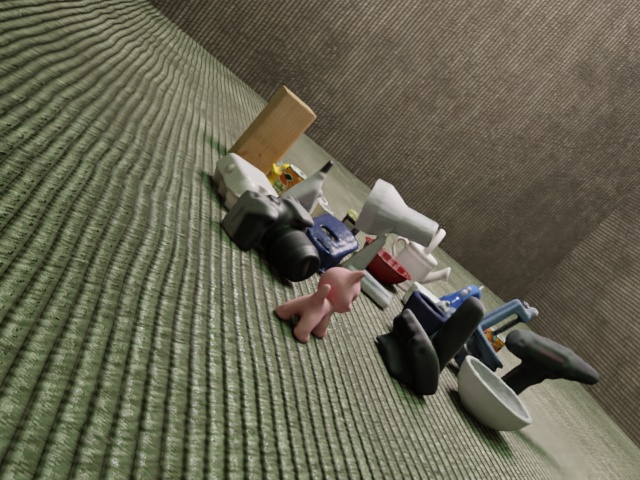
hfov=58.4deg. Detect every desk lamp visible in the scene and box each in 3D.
[{"bbox_3d":[0.141,0.003,1.258,0.203,0.213,0.118,43,12,3],"label":"desk lamp"}]

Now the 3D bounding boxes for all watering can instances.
[{"bbox_3d":[0.285,0.051,1.594,0.173,0.194,0.101,39,12,-16],"label":"watering can"}]

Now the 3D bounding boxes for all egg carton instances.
[{"bbox_3d":[-0.140,-0.097,1.058,0.108,0.069,0.150,32,16,-40],"label":"egg carton"}]

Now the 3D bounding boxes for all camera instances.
[{"bbox_3d":[-0.060,-0.008,0.926,0.144,0.100,0.136,27,19,-52],"label":"camera"}]

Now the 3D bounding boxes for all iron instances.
[{"bbox_3d":[0.405,0.180,1.654,0.118,0.141,0.259,47,13,21],"label":"iron"}]

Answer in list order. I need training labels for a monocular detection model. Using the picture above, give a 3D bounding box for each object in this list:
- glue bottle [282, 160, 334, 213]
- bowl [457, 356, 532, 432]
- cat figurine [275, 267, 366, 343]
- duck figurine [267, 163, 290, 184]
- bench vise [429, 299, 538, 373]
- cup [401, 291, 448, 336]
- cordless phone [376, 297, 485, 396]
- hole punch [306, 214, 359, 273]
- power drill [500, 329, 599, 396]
[{"bbox_3d":[-0.031,-0.089,1.128,0.078,0.173,0.037,28,18,-50],"label":"glue bottle"},{"bbox_3d":[0.318,0.307,1.096,0.168,0.074,0.167,40,12,-10],"label":"bowl"},{"bbox_3d":[0.013,0.079,0.815,0.067,0.117,0.128,45,12,15],"label":"cat figurine"},{"bbox_3d":[-0.086,-0.130,1.308,0.105,0.086,0.077,37,13,-23],"label":"duck figurine"},{"bbox_3d":[0.352,0.196,1.243,0.208,0.219,0.121,37,13,-23],"label":"bench vise"},{"bbox_3d":[0.198,0.163,1.166,0.091,0.095,0.118,45,12,11],"label":"cup"},{"bbox_3d":[0.195,0.155,0.968,0.094,0.185,0.147,36,13,-28],"label":"cordless phone"},{"bbox_3d":[0.010,0.004,1.134,0.108,0.091,0.101,46,13,19],"label":"hole punch"},{"bbox_3d":[0.463,0.303,1.247,0.230,0.208,0.075,39,12,-17],"label":"power drill"}]
